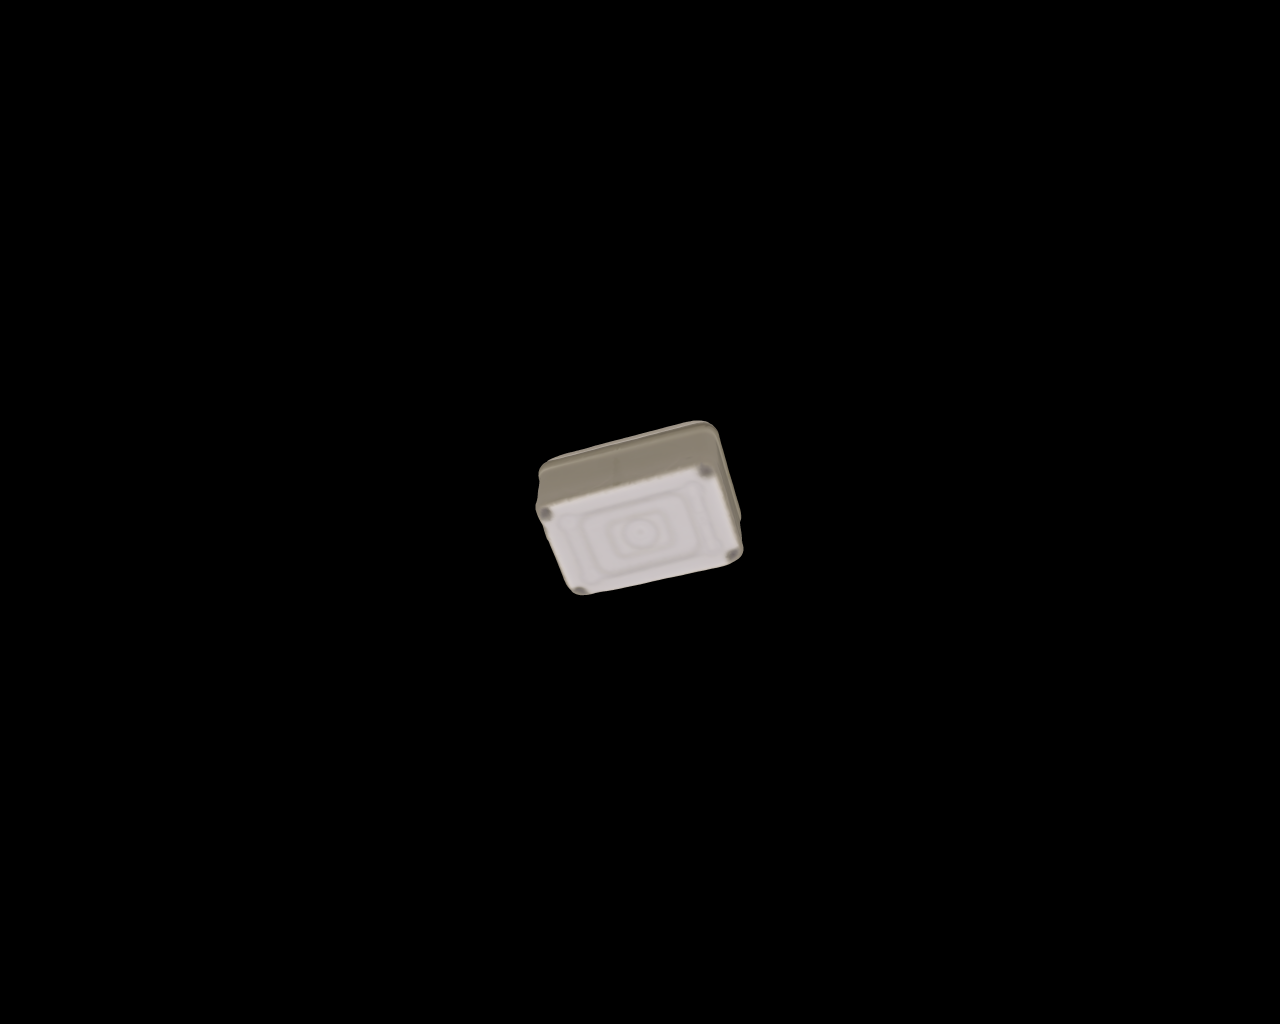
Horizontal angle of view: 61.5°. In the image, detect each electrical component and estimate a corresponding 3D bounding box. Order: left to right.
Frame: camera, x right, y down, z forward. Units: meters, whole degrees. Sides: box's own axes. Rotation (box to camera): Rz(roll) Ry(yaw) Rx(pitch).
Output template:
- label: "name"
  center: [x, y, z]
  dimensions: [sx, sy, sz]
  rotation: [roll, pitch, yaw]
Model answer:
- label: "electrical component"
  center: [0.001, -0.003, 0.650]
  dimensions: [0.113, 0.078, 0.057]
  rotation: [-14, 33, 9]
